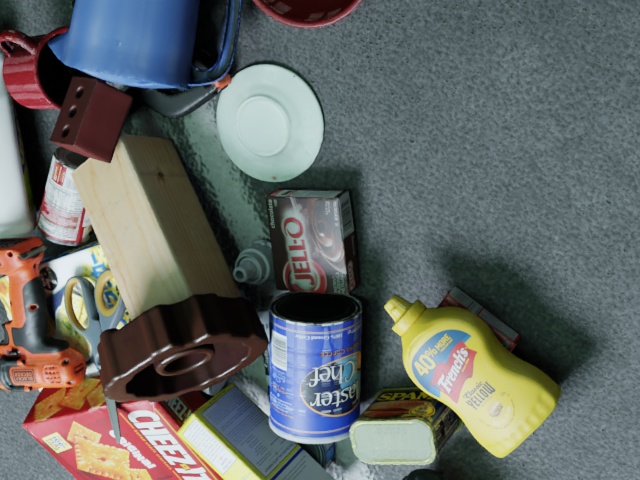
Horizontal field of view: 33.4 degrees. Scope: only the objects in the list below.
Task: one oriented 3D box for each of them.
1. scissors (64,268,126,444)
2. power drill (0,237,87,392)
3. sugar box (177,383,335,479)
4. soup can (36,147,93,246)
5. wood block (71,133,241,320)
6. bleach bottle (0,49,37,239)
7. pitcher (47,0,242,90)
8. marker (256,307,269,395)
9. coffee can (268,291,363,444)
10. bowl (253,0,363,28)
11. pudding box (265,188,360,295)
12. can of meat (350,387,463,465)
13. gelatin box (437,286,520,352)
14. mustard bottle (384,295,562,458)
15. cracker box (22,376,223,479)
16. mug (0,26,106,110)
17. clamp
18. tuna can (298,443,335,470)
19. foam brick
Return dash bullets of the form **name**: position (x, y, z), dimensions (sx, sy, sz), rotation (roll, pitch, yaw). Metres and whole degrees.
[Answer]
- **scissors**: position (-0.234, 0.119, 1.210), dimensions (0.096, 0.016, 0.202), rotation (-37, 67, 20)
- **power drill**: position (-0.377, 0.093, 1.287), dimensions (0.185, 0.057, 0.187), rotation (-4, 106, 24)
- **sugar box**: position (-0.067, 0.247, 1.196), dimensions (0.176, 0.093, 0.048), rotation (45, 120, 7)
- **soup can**: position (-0.293, -0.053, 1.268), dimensions (0.068, 0.068, 0.102), rotation (28, 116, 16)
- **wood block**: position (-0.182, -0.005, 1.182), dimensions (0.090, 0.090, 0.206), rotation (-34, 72, 29)
- **bleach bottle**: position (-0.387, -0.134, 1.272), dimensions (0.068, 0.103, 0.251), rotation (-6, 106, -10)
- **pitcher**: position (-0.167, -0.276, 1.085), dimensions (0.145, 0.148, 0.243), rotation (17, 99, 41)
- **marker**: position (-0.058, 0.137, 1.240), dimensions (0.020, 0.020, 0.121), rotation (-1, 106, 27)
- **coffee can**: position (-0.005, 0.136, 1.165), dimensions (0.103, 0.102, 0.140), rotation (8, 109, 24)
- **bowl**: position (-0.005, -0.293, 1.054), dimensions (0.162, 0.055, 0.162), rotation (8, 110, 24)
- **pudding box**: position (-0.007, 0.001, 1.159), dimensions (0.090, 0.039, 0.113), rotation (2, 107, 26)
- **can of meat**: position (0.092, 0.201, 1.148), dimensions (0.102, 0.083, 0.057), rotation (-7, 103, 28)
- **gelatin box**: position (0.153, 0.105, 1.118), dimensions (0.089, 0.030, 0.073), rotation (38, 119, 11)
- **mustard bottle**: position (0.142, 0.124, 1.077), dimensions (0.191, 0.058, 0.096), rotation (42, 119, 6)
- **cracker box**: position (-0.226, 0.237, 1.290), dimensions (0.214, 0.072, 0.164), rotation (-15, 126, 31)
- **mug**: position (-0.305, -0.192, 1.175), dimensions (0.082, 0.117, 0.093), rotation (5, 68, 44)
- **clamp**: position (-0.195, -0.177, 1.197), dimensions (0.210, 0.036, 0.165), rotation (16, 114, 25)
- **tuna can**: position (-0.026, 0.243, 1.250), dimensions (0.086, 0.033, 0.086), rotation (8, 110, 24)
- **foam brick**: position (-0.245, -0.129, 1.144), dimensions (0.053, 0.051, 0.078), rotation (14, 84, 44)
